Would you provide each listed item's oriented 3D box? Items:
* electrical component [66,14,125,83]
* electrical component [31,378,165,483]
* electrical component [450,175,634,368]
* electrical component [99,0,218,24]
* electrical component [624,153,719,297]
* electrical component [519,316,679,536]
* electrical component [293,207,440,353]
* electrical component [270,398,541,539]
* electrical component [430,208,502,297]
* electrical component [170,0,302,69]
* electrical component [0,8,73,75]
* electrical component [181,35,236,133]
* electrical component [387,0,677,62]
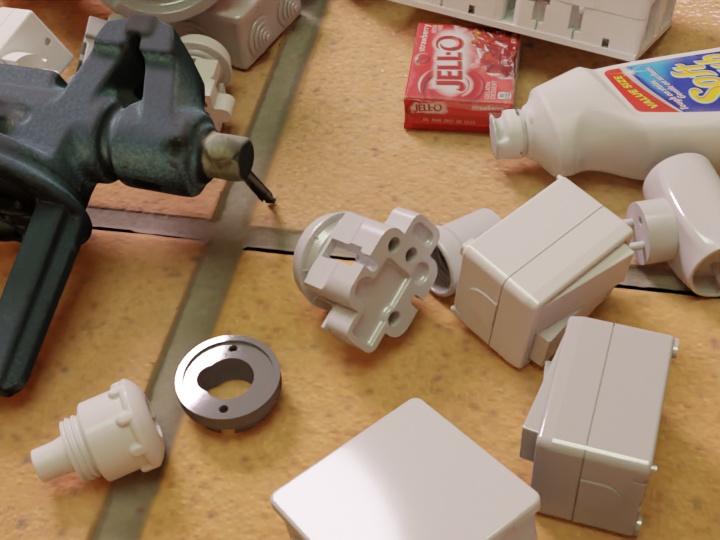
[{"bbox_3d":[-0.175,-0.134,0.737,0.048,0.066,0.055,13,65,-17],"label":"electrical component"},{"bbox_3d":[-0.132,0.086,0.539,0.062,0.048,0.048,-23,49,-7],"label":"electrical component"},{"bbox_3d":[0.106,0.000,0.587,0.096,0.061,0.061,-35,61,-25],"label":"electrical component"},{"bbox_3d":[-0.138,-0.228,0.723,0.108,0.108,0.060,-14,44,-9],"label":"electrical component"},{"bbox_3d":[0.179,-0.024,0.619,0.079,0.043,0.077,-9,47,-4],"label":"electrical component"},{"bbox_3d":[0.116,0.069,0.524,0.061,0.061,0.096,12,49,14],"label":"electrical component"},{"bbox_3d":[0.000,0.000,0.594,0.057,0.058,0.078,22,78,45],"label":"electrical component"},{"bbox_3d":[0.022,0.117,0.485,0.100,0.048,0.100,-31,41,-22],"label":"electrical component"},{"bbox_3d":[0.059,-0.011,0.619,0.046,0.040,0.040,-26,50,-26],"label":"electrical component"},{"bbox_3d":[-0.100,-0.199,0.798,0.100,0.048,0.099,19,51,21],"label":"electrical component"},{"bbox_3d":[-0.227,-0.126,0.713,0.076,0.047,0.083,16,67,39],"label":"electrical component"},{"bbox_3d":[-0.115,-0.127,0.735,0.066,0.048,0.055,4,55,8],"label":"electrical component"},{"bbox_3d":[0.126,-0.213,0.767,0.186,0.060,0.105,20,33,21],"label":"electrical component"}]
